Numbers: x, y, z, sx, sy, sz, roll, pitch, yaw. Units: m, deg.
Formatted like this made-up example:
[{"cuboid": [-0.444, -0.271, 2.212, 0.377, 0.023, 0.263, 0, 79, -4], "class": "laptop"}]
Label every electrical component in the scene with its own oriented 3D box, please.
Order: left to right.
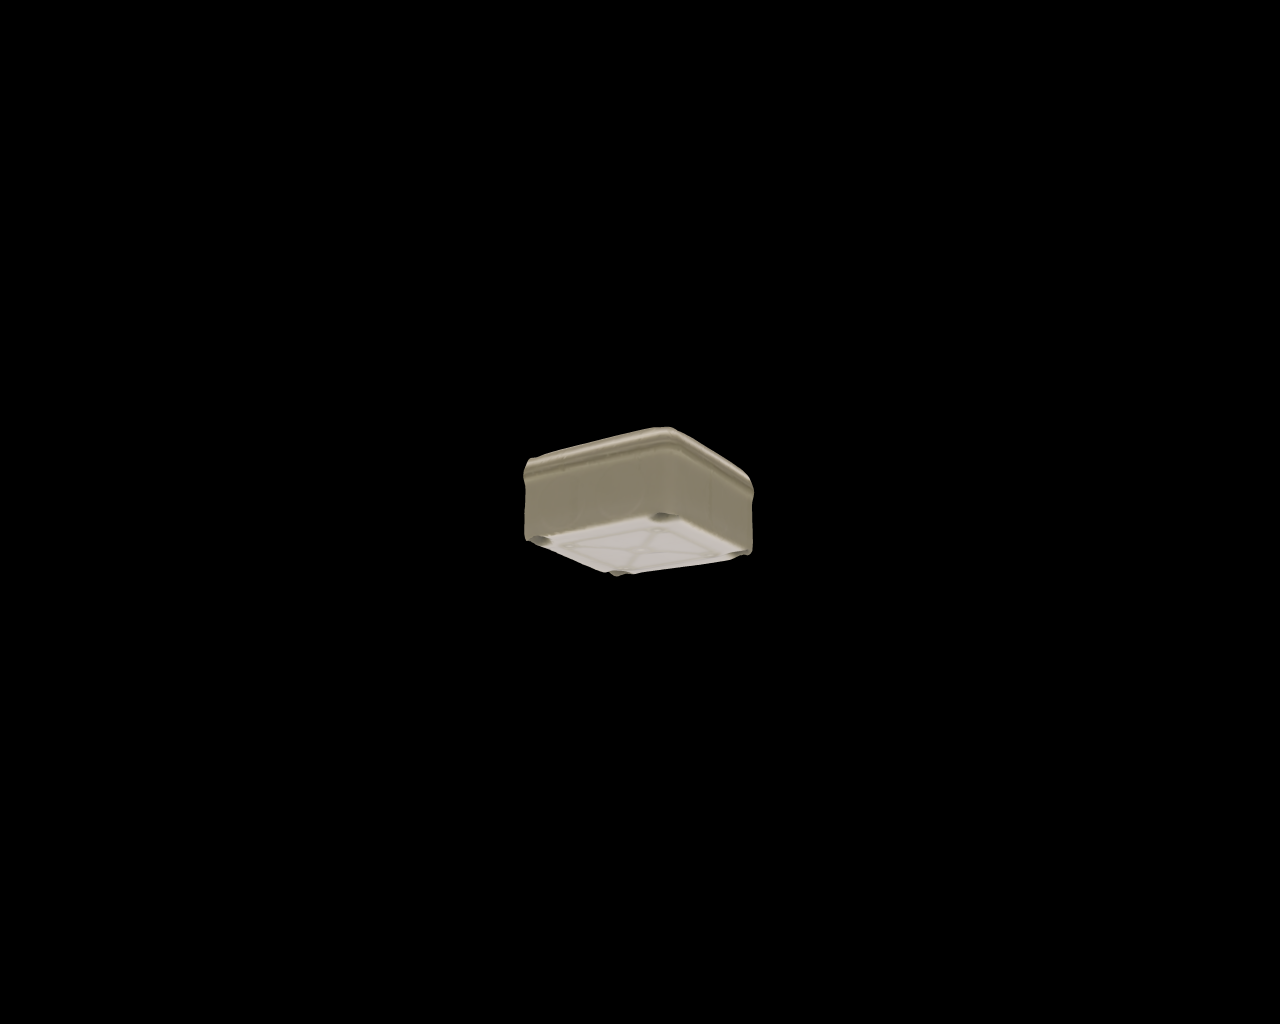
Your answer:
[{"cuboid": [0.001, -0.003, 0.650, 0.108, 0.056, 0.108, -11, -21, 30], "class": "electrical component"}]
